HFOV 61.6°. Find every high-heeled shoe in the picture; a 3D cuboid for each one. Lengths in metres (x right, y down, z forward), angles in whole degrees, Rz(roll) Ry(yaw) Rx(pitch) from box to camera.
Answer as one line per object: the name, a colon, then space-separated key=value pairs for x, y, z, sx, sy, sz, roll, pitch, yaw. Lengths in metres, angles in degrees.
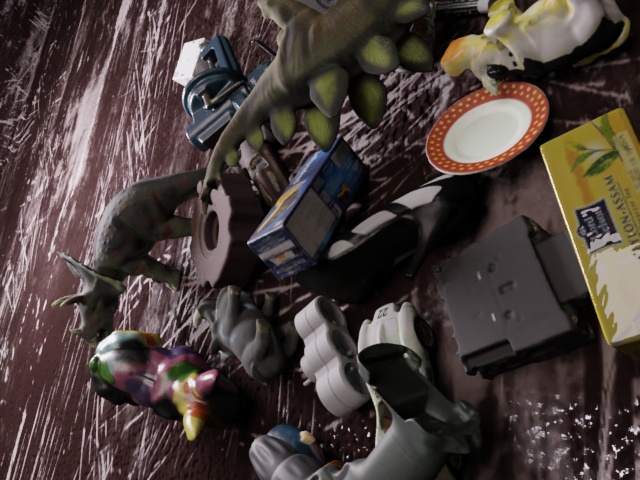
high-heeled shoe: x=0.064 y=-0.008 z=0.617 sx=0.249 sy=0.086 sz=0.145 roll=-9 pitch=46 yaw=53

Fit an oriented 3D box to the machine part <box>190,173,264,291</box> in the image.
machine part: x=-0.145 y=-0.012 z=0.805 sx=0.179 sy=0.056 sz=0.179 roll=-6 pitch=82 yaw=57

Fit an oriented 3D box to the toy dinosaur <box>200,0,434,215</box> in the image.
toy dinosaur: x=0.003 y=-0.217 z=0.637 sx=0.471 sy=0.105 sz=0.199 roll=-38 pitch=64 yaw=20

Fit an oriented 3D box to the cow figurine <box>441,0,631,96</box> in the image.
cow figurine: x=0.208 y=-0.196 z=0.536 sx=0.167 sy=0.098 sz=0.068 roll=-21 pitch=34 yaw=49

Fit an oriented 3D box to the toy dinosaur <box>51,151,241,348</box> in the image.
toy dinosaur: x=-0.298 y=-0.019 z=0.897 sx=0.131 sy=0.192 sz=0.404 roll=44 pitch=107 yaw=44

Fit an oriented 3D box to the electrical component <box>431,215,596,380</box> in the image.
electrical component: x=0.177 y=0.048 z=0.478 sx=0.134 sy=0.058 sz=0.115 roll=-35 pitch=53 yaw=31

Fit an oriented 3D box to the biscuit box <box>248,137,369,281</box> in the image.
biscuit box: x=-0.008 y=-0.044 z=0.636 sx=0.063 sy=0.059 sz=0.203 roll=-26 pitch=22 yaw=38

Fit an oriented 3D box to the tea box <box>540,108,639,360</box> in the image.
tea box: x=0.238 y=-0.001 z=0.407 sx=0.068 sy=0.098 sz=0.170 roll=-28 pitch=53 yaw=34

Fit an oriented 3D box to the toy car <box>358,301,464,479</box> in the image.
toy car: x=0.083 y=0.157 z=0.527 sx=0.073 sy=0.056 sz=0.202 roll=-31 pitch=54 yaw=34

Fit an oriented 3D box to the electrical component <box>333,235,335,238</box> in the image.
electrical component: x=-0.001 y=-0.002 z=0.697 sx=0.094 sy=0.021 sz=0.063 roll=-43 pitch=30 yaw=23

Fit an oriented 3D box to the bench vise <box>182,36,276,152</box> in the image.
bench vise: x=-0.151 y=-0.270 z=0.907 sx=0.223 sy=0.128 sz=0.241 roll=-41 pitch=55 yaw=28

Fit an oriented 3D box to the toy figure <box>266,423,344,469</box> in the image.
toy figure: x=-0.003 y=0.257 z=0.577 sx=0.155 sy=0.058 sz=0.064 roll=23 pitch=129 yaw=47

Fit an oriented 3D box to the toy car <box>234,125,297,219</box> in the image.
toy car: x=-0.077 y=-0.096 z=0.807 sx=0.089 sy=0.053 sz=0.202 roll=-46 pitch=45 yaw=18

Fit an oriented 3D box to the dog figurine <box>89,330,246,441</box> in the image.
dog figurine: x=-0.206 y=0.195 z=0.728 sx=0.219 sy=0.191 sz=0.108 roll=-5 pitch=63 yaw=61

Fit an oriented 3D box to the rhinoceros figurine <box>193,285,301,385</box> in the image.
rhinoceros figurine: x=-0.103 y=0.122 z=0.731 sx=0.191 sy=0.073 sz=0.112 roll=31 pitch=107 yaw=46

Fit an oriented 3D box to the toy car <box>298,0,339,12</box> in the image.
toy car: x=0.029 y=-0.329 z=0.757 sx=0.162 sy=0.103 sz=0.109 roll=-32 pitch=75 yaw=25

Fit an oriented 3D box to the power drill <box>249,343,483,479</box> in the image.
power drill: x=0.031 y=0.193 z=0.464 sx=0.232 sy=0.086 sz=0.207 roll=39 pitch=110 yaw=39
